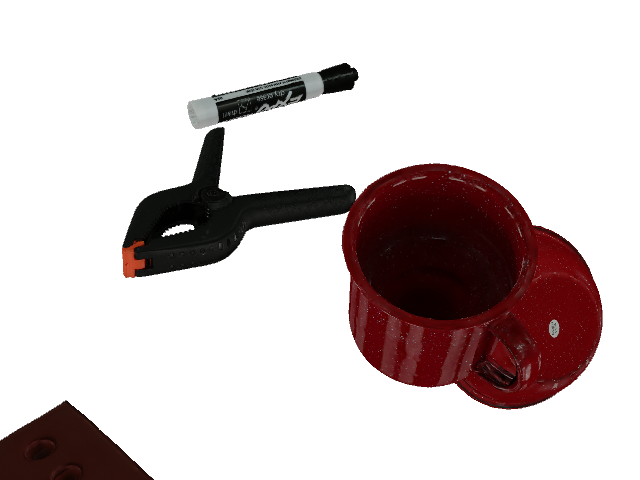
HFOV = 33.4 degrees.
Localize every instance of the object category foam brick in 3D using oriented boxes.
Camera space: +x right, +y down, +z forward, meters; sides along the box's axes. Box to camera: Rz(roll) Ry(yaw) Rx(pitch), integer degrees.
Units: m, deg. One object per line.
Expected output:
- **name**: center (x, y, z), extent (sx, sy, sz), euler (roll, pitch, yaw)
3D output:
- **foam brick**: center (-0.111, 0.122, 0.483), extent (0.052, 0.051, 0.078), euler (-31, 45, -33)

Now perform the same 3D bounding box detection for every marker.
- **marker**: center (-0.030, -0.098, 0.719), extent (0.121, 0.020, 0.020), euler (-17, 6, -19)

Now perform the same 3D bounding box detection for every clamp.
- **clamp**: center (-0.096, -0.032, 0.909), extent (0.165, 0.036, 0.209), euler (31, 44, 33)

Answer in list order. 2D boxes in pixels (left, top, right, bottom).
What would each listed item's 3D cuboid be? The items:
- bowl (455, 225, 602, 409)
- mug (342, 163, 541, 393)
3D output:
- **bowl**: center (0.180, 0.069, 0.897), extent (0.161, 0.162, 0.055), euler (0, 6, -21)
- **mug**: center (0.064, 0.030, 0.533), extent (0.093, 0.117, 0.081), euler (-37, -25, -21)
